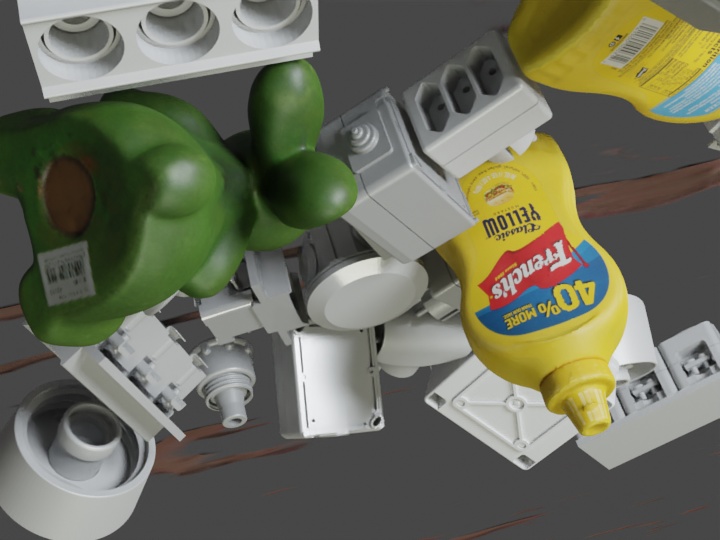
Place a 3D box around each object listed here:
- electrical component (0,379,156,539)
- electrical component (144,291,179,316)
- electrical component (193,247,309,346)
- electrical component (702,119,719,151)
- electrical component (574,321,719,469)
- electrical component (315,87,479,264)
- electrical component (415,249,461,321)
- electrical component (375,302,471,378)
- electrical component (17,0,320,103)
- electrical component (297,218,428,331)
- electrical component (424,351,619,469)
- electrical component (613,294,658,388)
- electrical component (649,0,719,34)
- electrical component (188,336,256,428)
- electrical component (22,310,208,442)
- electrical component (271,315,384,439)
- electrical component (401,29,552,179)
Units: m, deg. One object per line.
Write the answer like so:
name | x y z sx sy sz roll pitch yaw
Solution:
electrical component | -0.194 0.124 0.740 0.108 0.108 0.060 8 133 -34
electrical component | -0.130 -0.011 0.612 0.065 0.044 0.044 43 119 -16
electrical component | -0.072 0.017 0.697 0.064 0.042 0.081 -18 146 3
electrical component | 0.251 -0.092 0.679 0.048 0.055 0.066 8 139 -34
electrical component | 0.268 0.112 0.978 0.150 0.061 0.089 -30 145 17
electrical component | 0.014 -0.053 0.617 0.061 0.061 0.096 -30 145 19
electrical component | 0.063 0.010 0.741 0.076 0.047 0.083 -34 148 23
electrical component | 0.035 0.054 0.799 0.077 0.043 0.079 2 142 -27
electrical component | -0.084 -0.122 0.469 0.121 0.063 0.078 -12 146 -9
electrical component | 0.000 0.000 0.698 0.080 0.051 0.080 -13 146 -9
electrical component | 0.124 0.085 0.834 0.109 0.056 0.108 35 127 -11
electrical component | 0.197 0.067 0.899 0.099 0.064 0.099 -13 160 -5
electrical component | 0.162 -0.170 0.477 0.109 0.056 0.108 16 98 -37
electrical component | -0.094 0.080 0.759 0.048 0.062 0.048 -12 146 -9
electrical component | -0.150 0.052 0.684 0.063 0.079 0.121 -45 149 -12
electrical component | -0.026 0.069 0.761 0.062 0.096 0.061 -3 172 -22
electrical component | 0.075 -0.085 0.613 0.066 0.047 0.077 -33 144 21
